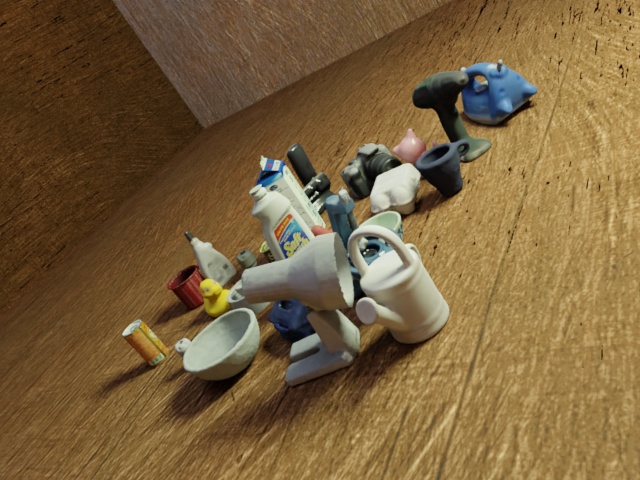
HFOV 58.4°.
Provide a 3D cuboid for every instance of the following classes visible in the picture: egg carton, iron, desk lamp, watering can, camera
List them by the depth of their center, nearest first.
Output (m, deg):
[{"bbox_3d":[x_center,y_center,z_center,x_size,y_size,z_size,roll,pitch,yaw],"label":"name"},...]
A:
[{"bbox_3d":[0.111,0.062,0.870,0.100,0.194,0.173,-25,25,20],"label":"watering can"},{"bbox_3d":[-0.016,0.108,0.924,0.203,0.214,0.118,-26,24,18],"label":"desk lamp"},{"bbox_3d":[0.172,-0.109,1.285,0.107,0.069,0.150,-21,26,28],"label":"egg carton"},{"bbox_3d":[0.402,-0.375,1.408,0.119,0.142,0.257,-38,23,-8],"label":"iron"},{"bbox_3d":[0.135,-0.180,1.434,0.143,0.101,0.136,-38,23,-9],"label":"camera"}]

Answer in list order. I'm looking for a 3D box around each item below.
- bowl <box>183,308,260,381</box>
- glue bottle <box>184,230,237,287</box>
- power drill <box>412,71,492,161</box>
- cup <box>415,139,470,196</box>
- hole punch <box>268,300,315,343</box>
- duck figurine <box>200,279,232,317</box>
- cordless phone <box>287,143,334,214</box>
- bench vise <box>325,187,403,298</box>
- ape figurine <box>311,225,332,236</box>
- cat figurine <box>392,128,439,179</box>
[{"bbox_3d":[-0.177,0.215,1.109,0.167,0.075,0.167,-28,24,14],"label":"bowl"},{"bbox_3d":[-0.292,0.043,1.472,0.078,0.173,0.037,-45,25,-23],"label":"glue bottle"},{"bbox_3d":[0.297,-0.283,1.279,0.076,0.209,0.229,-37,23,-7],"label":"power drill"},{"bbox_3d":[0.271,-0.149,1.198,0.117,0.095,0.091,-31,23,8],"label":"cup"},{"bbox_3d":[-0.047,0.132,1.078,0.101,0.091,0.108,-44,25,-22],"label":"hole punch"},{"bbox_3d":[-0.253,0.130,1.362,0.104,0.086,0.078,-2,39,52],"label":"duck figurine"},{"bbox_3d":[-0.054,-0.150,1.518,0.093,0.185,0.148,-4,37,50],"label":"cordless phone"},{"bbox_3d":[0.048,0.014,1.015,0.206,0.220,0.121,-17,28,34],"label":"bench vise"},{"bbox_3d":[0.011,0.004,1.248,0.076,0.092,0.078,-1,40,53],"label":"ape figurine"},{"bbox_3d":[0.234,-0.203,1.324,0.067,0.118,0.127,-45,25,-23],"label":"cat figurine"}]
